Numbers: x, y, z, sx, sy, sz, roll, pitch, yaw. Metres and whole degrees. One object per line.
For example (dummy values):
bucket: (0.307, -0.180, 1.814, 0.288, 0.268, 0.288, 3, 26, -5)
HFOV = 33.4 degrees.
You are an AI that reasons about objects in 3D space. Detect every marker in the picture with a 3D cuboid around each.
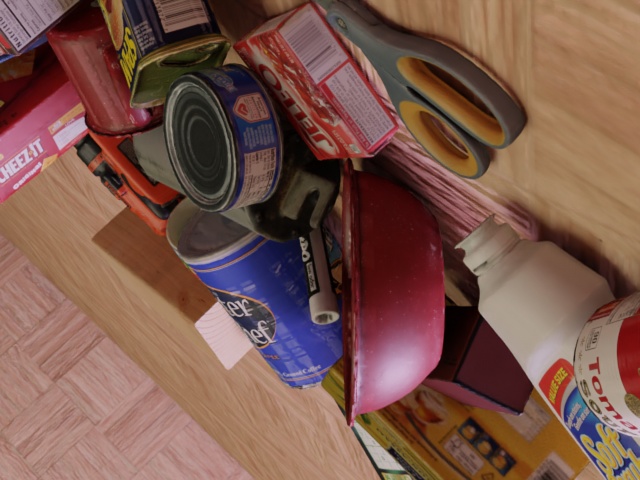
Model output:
marker: (-0.005, 0.001, 0.733, 0.020, 0.020, 0.121, 74, -175, -58)

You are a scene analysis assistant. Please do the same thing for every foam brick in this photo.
foam brick: (0.097, 0.074, 0.670, 0.051, 0.053, 0.078, 27, 170, -15)

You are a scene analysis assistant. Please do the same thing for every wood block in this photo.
wood block: (-0.148, 0.040, 1.174, 0.206, 0.090, 0.090, 32, 159, 40)

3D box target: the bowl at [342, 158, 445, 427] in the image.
bowl: (0.042, 0.031, 0.642, 0.162, 0.055, 0.162, 176, 93, -89)

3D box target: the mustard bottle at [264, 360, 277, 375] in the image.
mustard bottle: (-0.042, 0.088, 1.073, 0.096, 0.058, 0.191, 28, 155, 39)

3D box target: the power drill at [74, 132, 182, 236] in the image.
power drill: (-0.193, -0.087, 1.050, 0.184, 0.057, 0.188, 45, 167, -7)

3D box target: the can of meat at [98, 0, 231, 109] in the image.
can of meat: (-0.099, -0.137, 0.645, 0.102, 0.057, 0.084, 146, 105, -74)

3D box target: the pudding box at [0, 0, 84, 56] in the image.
pudding box: (-0.187, -0.187, 0.687, 0.039, 0.113, 0.090, 20, 149, 51)

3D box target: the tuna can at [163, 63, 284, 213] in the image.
tuna can: (-0.059, -0.060, 0.634, 0.086, 0.033, 0.086, 28, 126, 47)

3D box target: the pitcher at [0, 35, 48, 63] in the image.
pitcher: (-0.296, -0.257, 0.800, 0.149, 0.144, 0.242, 10, 141, 31)

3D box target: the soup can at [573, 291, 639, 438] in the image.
soup can: (0.158, 0.050, 0.456, 0.068, 0.068, 0.102, 46, 165, 2)

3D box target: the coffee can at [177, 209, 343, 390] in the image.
coffee can: (-0.028, 0.030, 0.819, 0.140, 0.102, 0.103, 54, 163, -25)

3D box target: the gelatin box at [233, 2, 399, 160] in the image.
gelatin box: (-0.003, -0.087, 0.608, 0.089, 0.030, 0.073, 53, 164, -17)

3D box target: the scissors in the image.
scissors: (0.022, -0.097, 0.545, 0.202, 0.016, 0.096, 39, 162, 27)

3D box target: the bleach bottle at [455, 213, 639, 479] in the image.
bleach bottle: (0.162, 0.090, 0.557, 0.251, 0.068, 0.103, 48, 164, 4)

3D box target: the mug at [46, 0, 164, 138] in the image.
mug: (-0.136, -0.124, 0.736, 0.117, 0.093, 0.081, -107, -5, -50)

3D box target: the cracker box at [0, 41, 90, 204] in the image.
cracker box: (-0.283, -0.153, 0.923, 0.214, 0.164, 0.072, 38, 160, 29)
